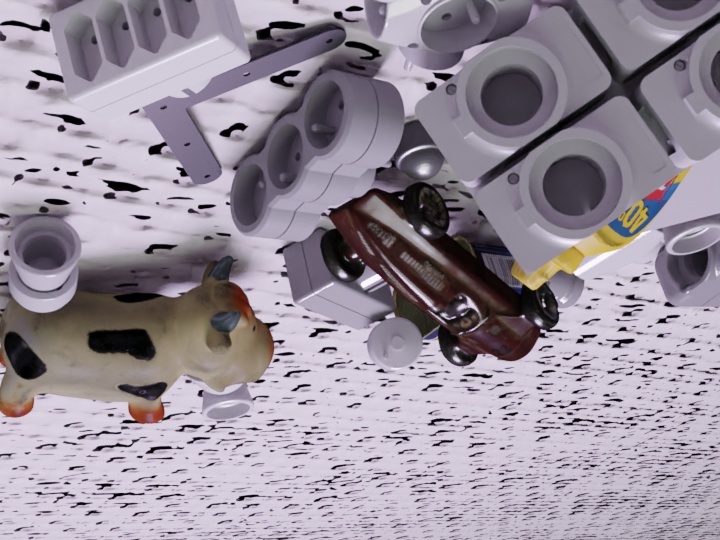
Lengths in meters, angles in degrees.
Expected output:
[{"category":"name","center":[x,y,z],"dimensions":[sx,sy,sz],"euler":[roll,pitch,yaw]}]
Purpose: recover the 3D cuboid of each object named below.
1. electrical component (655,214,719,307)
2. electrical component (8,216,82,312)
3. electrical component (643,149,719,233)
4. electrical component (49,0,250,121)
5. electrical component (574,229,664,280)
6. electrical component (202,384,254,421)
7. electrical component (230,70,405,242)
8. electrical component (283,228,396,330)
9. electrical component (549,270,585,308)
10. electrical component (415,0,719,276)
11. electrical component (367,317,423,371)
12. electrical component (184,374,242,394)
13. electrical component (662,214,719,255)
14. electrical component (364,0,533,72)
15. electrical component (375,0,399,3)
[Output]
[{"category":"electrical component","center":[0.299,-0.009,0.910],"dimensions":[0.059,0.053,0.095],"euler":[2,150,-27]},{"category":"electrical component","center":[-0.206,-0.003,0.700],"dimensions":[0.045,0.045,0.055],"euler":[-3,152,-20]},{"category":"electrical component","center":[0.191,-0.076,0.723],"dimensions":[0.186,0.060,0.105],"euler":[-14,154,2]},{"category":"electrical component","center":[-0.097,-0.110,0.541],"dimensions":[0.083,0.047,0.076],"euler":[-20,167,14]},{"category":"electrical component","center":[0.211,-0.026,0.849],"dimensions":[0.079,0.043,0.077],"euler":[11,144,-40]},{"category":"electrical component","center":[-0.117,0.095,0.920],"dimensions":[0.045,0.055,0.045],"euler":[-11,153,-5]},{"category":"electrical component","center":[-0.015,-0.065,0.658],"dimensions":[0.074,0.052,0.138],"euler":[5,148,-37]},{"category":"electrical component","center":[0.000,0.000,0.798],"dimensions":[0.076,0.047,0.083],"euler":[-29,149,25]},{"category":"electrical component","center":[0.157,0.008,0.897],"dimensions":[0.046,0.040,0.040],"euler":[17,141,-35]},{"category":"electrical component","center":[0.133,-0.092,0.547],"dimensions":[0.186,0.105,0.060],"euler":[-35,176,7]},{"category":"electrical component","center":[0.025,0.059,0.840],"dimensions":[0.040,0.040,0.078],"euler":[-11,174,-6]},{"category":"electrical component","center":[-0.118,0.071,0.876],"dimensions":[0.055,0.055,0.047],"euler":[-14,157,1]},{"category":"electrical component","center":[0.236,-0.049,0.790],"dimensions":[0.044,0.065,0.044],"euler":[-11,154,-6]},{"category":"electrical component","center":[0.042,-0.131,0.562],"dimensions":[0.077,0.044,0.079],"euler":[-6,150,-14]},{"category":"electrical component","center":[0.002,-0.153,0.493],"dimensions":[0.047,0.055,0.055],"euler":[8,146,-43]}]
